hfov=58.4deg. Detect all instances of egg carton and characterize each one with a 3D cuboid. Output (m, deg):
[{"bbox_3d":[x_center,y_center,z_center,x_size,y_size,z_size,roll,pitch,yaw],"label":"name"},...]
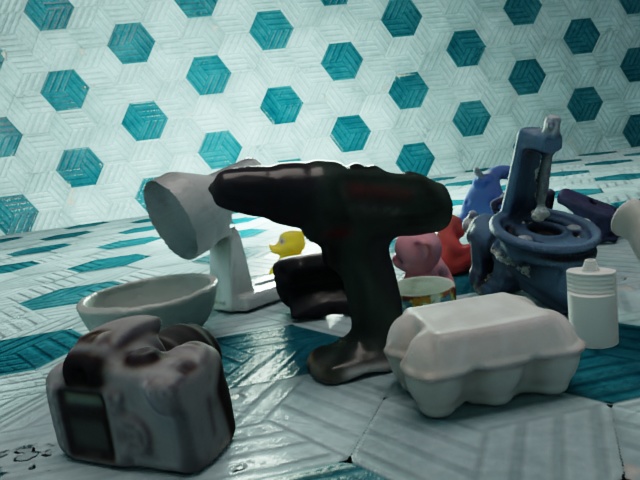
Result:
[{"bbox_3d":[0.133,0.092,0.480,0.150,0.069,0.107,-9,10,-10],"label":"egg carton"}]

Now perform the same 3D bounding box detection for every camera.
[{"bbox_3d":[-0.130,0.110,0.477,0.142,0.101,0.137,-3,10,25],"label":"camera"}]

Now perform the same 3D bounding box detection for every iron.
[{"bbox_3d":[0.376,-0.089,1.157,0.118,0.141,0.259,2,13,44],"label":"iron"}]

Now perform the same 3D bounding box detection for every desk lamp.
[{"bbox_3d":[-0.135,-0.007,0.831,0.204,0.213,0.117,-15,13,-40],"label":"desk lamp"}]

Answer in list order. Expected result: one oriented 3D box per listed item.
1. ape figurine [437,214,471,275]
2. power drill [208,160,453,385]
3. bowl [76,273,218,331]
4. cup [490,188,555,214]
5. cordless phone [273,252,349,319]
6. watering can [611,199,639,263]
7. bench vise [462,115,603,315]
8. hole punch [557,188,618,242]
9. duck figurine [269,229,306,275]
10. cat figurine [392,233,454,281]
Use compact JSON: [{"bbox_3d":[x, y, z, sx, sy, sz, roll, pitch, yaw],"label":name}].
[{"bbox_3d":[0.203,0.005,0.879,0.076,0.092,0.077,-9,10,-11],"label":"ape figurine"},{"bbox_3d":[0.022,0.023,0.551,0.230,0.208,0.075,-10,10,-16],"label":"power drill"},{"bbox_3d":[-0.203,0.095,0.699,0.167,0.075,0.167,-7,9,1],"label":"bowl"},{"bbox_3d":[0.356,-0.038,1.007,0.118,0.095,0.091,-10,10,-16],"label":"cup"},{"bbox_3d":[0.007,0.003,0.754,0.147,0.185,0.094,-8,10,-3],"label":"cordless phone"},{"bbox_3d":[0.340,-0.001,0.496,0.172,0.194,0.101,1,13,40],"label":"watering can"},{"bbox_3d":[0.231,-0.031,0.680,0.122,0.220,0.206,-15,12,-38],"label":"bench vise"},{"bbox_3d":[0.463,-0.046,0.986,0.100,0.091,0.109,-2,11,30],"label":"hole punch"},{"bbox_3d":[-0.039,0.024,0.966,0.104,0.086,0.077,-7,10,3],"label":"duck figurine"},{"bbox_3d":[0.135,0.019,0.765,0.067,0.118,0.128,-3,10,22],"label":"cat figurine"}]
